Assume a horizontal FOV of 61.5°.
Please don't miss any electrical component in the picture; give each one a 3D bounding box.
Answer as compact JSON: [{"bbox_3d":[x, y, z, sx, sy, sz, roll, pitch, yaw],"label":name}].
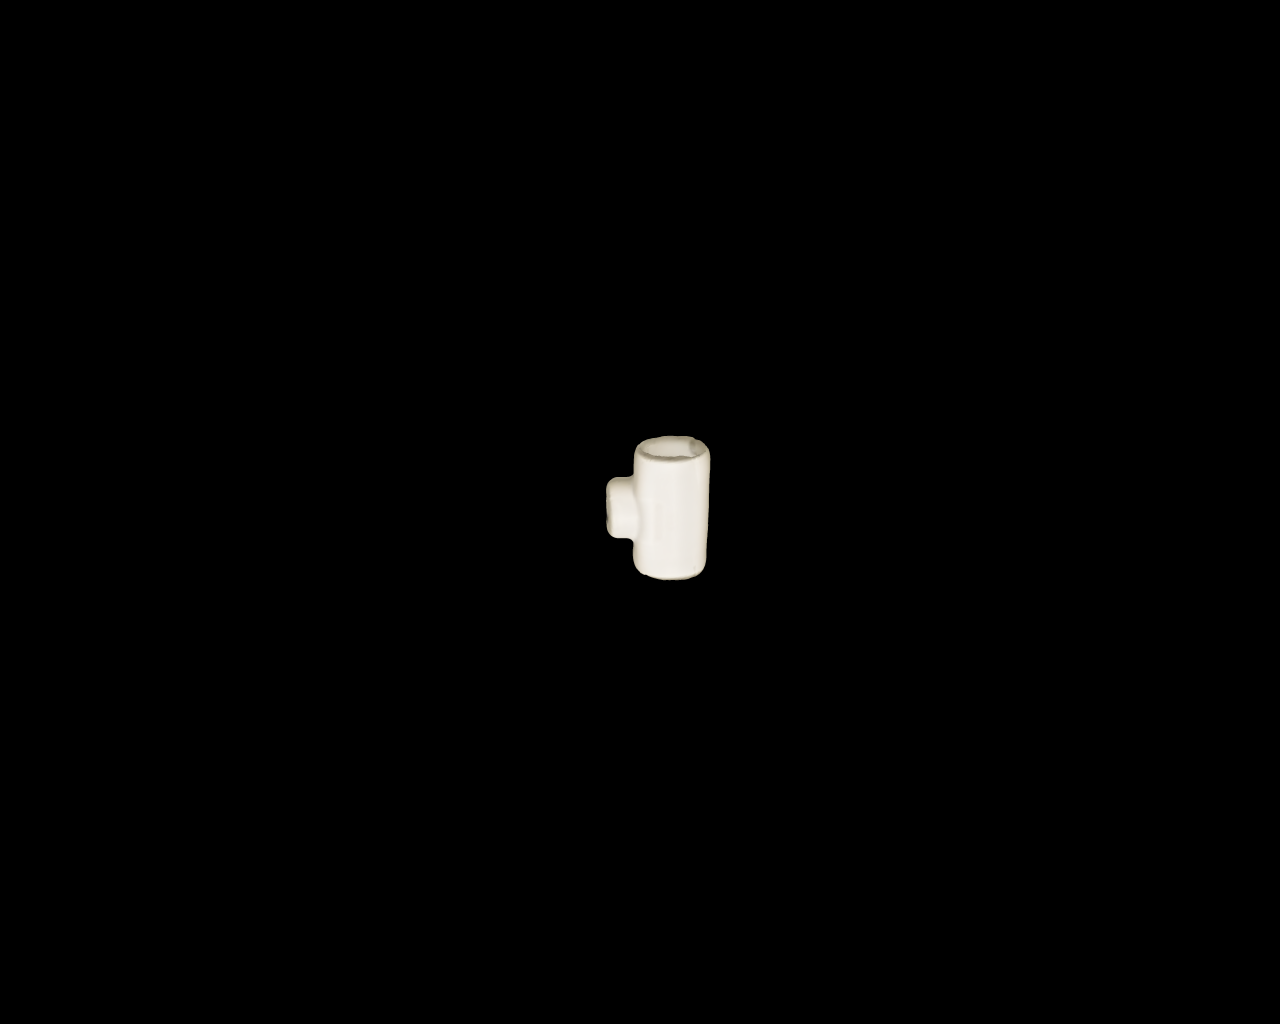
[{"bbox_3d":[0.001,-0.003,0.650,0.079,0.077,0.043,0,24,0],"label":"electrical component"}]
